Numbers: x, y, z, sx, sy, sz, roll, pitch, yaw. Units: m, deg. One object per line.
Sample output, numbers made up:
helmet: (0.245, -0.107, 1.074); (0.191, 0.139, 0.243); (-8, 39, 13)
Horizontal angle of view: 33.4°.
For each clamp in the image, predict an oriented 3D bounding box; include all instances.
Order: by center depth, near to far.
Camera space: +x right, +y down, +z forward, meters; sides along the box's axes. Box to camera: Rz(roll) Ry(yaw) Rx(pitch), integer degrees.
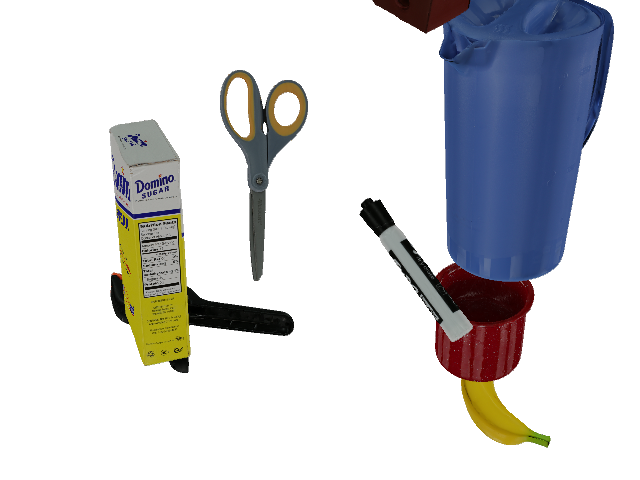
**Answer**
clamp: (-0.156, 0.080, 1.120); (0.210, 0.036, 0.164); (17, 21, 30)

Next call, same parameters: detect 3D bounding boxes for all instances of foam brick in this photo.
foam brick: (0.075, -0.194, 0.738); (0.053, 0.078, 0.051); (36, 54, 25)

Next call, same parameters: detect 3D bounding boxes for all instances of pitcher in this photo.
pitcher: (0.179, -0.093, 0.945); (0.149, 0.243, 0.145); (3, 31, 8)

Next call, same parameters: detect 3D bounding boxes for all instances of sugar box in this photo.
sugar box: (-0.138, 0.001, 0.858); (0.048, 0.176, 0.093); (-11, 28, -16)

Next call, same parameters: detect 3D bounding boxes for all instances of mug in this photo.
mug: (0.147, 0.069, 1.002); (0.093, 0.081, 0.117); (-6, 39, -4)

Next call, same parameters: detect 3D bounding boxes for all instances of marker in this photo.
marker: (0.067, 0.019, 0.767); (0.020, 0.121, 0.020); (-32, -15, -10)

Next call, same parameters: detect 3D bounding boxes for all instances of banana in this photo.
banana: (0.194, 0.178, 1.215); (0.069, 0.037, 0.198); (10, 24, -15)

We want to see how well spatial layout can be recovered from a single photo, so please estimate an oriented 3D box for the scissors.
scissors: (-0.044, -0.069, 1.038); (0.096, 0.202, 0.016); (-16, 6, -17)
